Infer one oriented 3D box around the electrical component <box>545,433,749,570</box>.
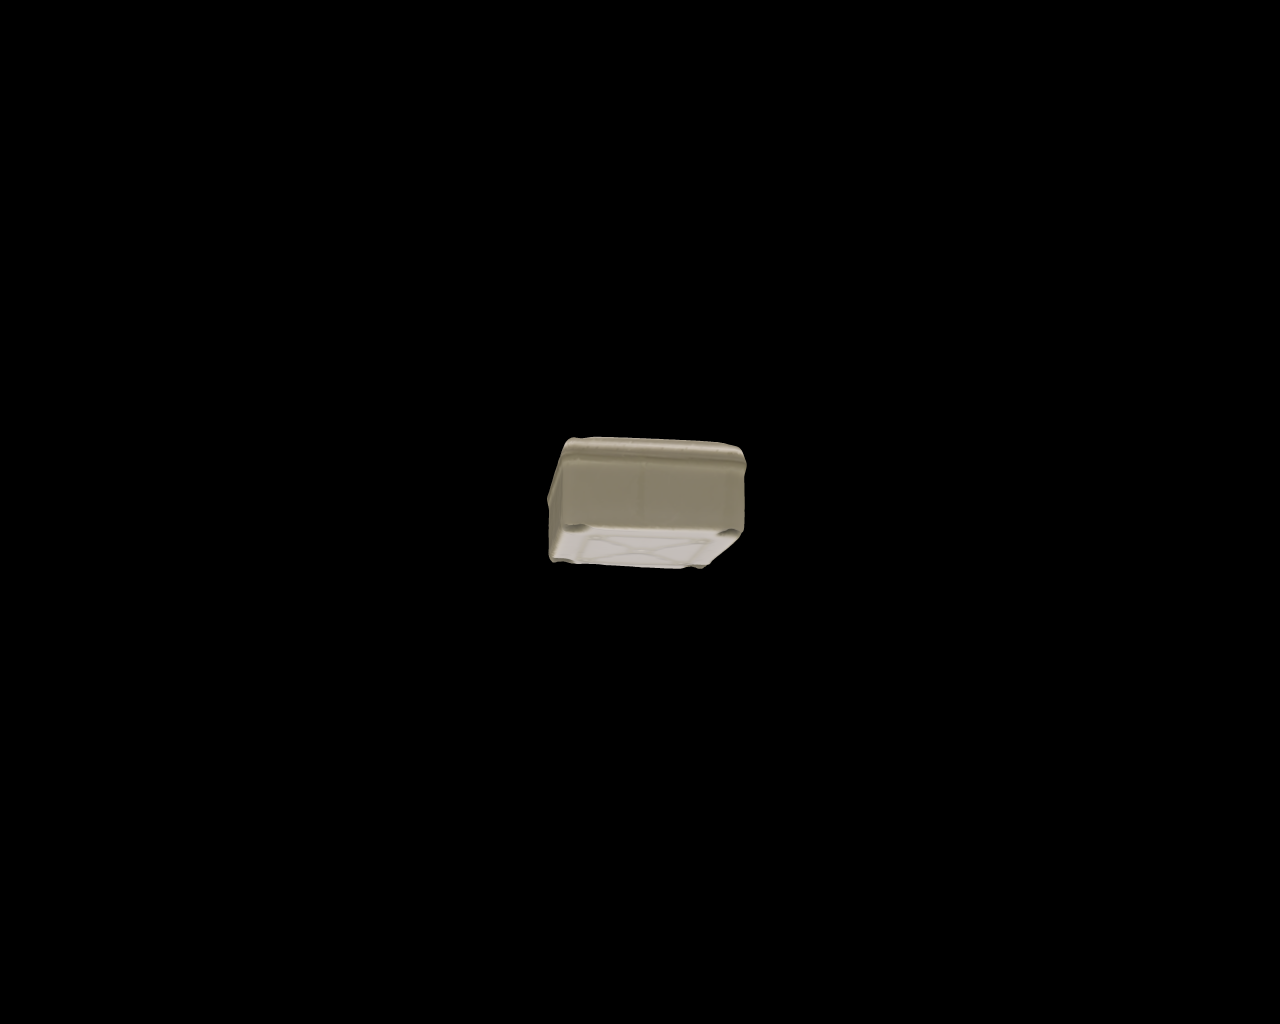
[{"bbox_3d":[0.001,-0.003,0.650,0.109,0.056,0.108,3,-15,-9],"label":"electrical component"}]
